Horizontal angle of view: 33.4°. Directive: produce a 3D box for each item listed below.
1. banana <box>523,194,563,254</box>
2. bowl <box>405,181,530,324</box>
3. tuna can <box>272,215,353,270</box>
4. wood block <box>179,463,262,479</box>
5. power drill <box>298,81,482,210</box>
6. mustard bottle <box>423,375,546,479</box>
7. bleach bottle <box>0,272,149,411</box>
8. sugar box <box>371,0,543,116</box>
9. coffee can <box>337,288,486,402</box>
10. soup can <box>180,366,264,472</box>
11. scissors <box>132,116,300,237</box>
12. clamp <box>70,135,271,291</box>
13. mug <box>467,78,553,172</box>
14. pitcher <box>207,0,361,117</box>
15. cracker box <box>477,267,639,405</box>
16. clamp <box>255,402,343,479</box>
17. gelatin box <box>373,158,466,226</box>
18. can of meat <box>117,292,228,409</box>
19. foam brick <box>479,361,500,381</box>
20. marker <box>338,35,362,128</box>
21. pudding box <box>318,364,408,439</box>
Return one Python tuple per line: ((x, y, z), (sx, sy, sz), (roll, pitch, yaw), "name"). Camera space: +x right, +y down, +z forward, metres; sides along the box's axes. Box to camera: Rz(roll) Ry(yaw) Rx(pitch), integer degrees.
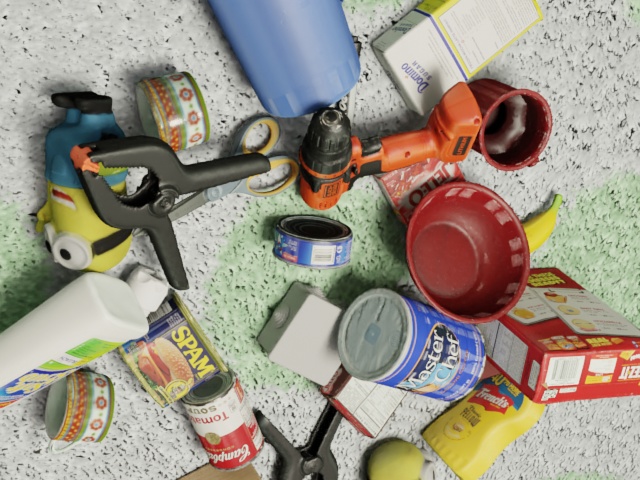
((0.207, -0.003, 1.279), (0.197, 0.037, 0.069), (-14, 96, -21), "banana")
((0.155, 0.018, 1.200), (0.161, 0.055, 0.162), (6, 77, -24), "bowl")
((-0.008, 0.001, 1.149), (0.086, 0.086, 0.034), (-2, 111, -24), "tuna can")
((-0.154, 0.340, 1.225), (0.206, 0.091, 0.090), (-26, 121, -13), "wood block")
((0.068, -0.104, 1.096), (0.187, 0.057, 0.184), (-17, 163, -10), "power drill")
((0.225, 0.213, 1.341), (0.191, 0.096, 0.058), (-42, 122, -3), "mustard bottle")
((-0.300, 0.125, 1.062), (0.251, 0.068, 0.102), (-33, 162, 9), "bleach bottle")
((0.148, -0.225, 1.148), (0.176, 0.048, 0.093), (-37, 122, -2), "sugar box")
((0.103, 0.119, 1.191), (0.140, 0.103, 0.103), (21, 102, -42), "coffee can")
((-0.110, 0.199, 1.197), (0.068, 0.069, 0.102), (-26, 120, -13), "soup can")
((-0.106, -0.070, 1.091), (0.201, 0.016, 0.096), (-15, 110, -33), "scissors")
((-0.156, -0.034, 1.020), (0.209, 0.036, 0.165), (17, 108, -47), "clamp")
((0.205, -0.126, 1.194), (0.093, 0.082, 0.117), (-48, 122, 0), "mug")
((-0.038, -0.246, 1.005), (0.144, 0.149, 0.242), (-61, 138, -41), "pitcher")
((0.263, 0.107, 1.244), (0.164, 0.214, 0.072), (-1, 113, -24), "cracker box")
((-0.008, 0.257, 1.289), (0.120, 0.039, 0.171), (-19, 117, -13), "clamp")
((0.113, -0.072, 1.206), (0.089, 0.030, 0.073), (-36, 122, -6), "gelatin box")
((-0.161, 0.121, 1.148), (0.084, 0.057, 0.102), (-33, 121, -6), "can of meat")
((0.182, 0.142, 1.317), (0.078, 0.053, 0.051), (-14, 117, -19), "foam brick")
((0.030, -0.157, 1.137), (0.020, 0.020, 0.121), (-3, 113, -24), "marker")
((0.063, 0.165, 1.264), (0.113, 0.039, 0.090), (-51, 124, -16), "pudding box")
